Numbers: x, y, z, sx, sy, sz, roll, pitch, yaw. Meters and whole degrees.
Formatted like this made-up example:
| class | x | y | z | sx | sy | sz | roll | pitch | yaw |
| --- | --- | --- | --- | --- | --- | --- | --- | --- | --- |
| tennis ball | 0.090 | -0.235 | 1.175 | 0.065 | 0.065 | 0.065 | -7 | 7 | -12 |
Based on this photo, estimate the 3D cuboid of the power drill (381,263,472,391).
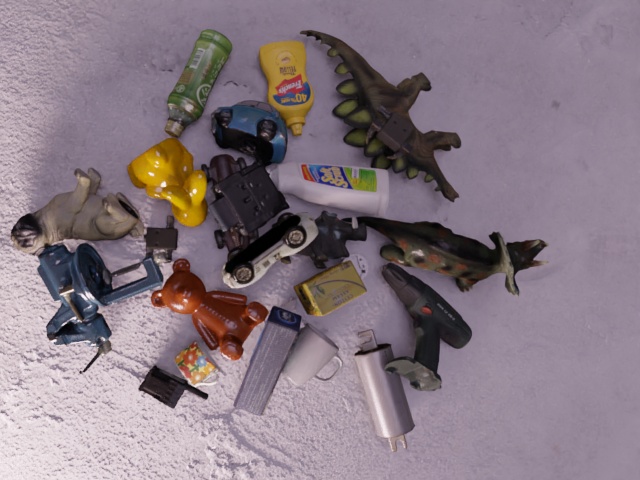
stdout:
| class | x | y | z | sx | sy | sz | roll | pitch | yaw |
| --- | --- | --- | --- | --- | --- | --- | --- | --- | --- |
| power drill | 0.191 | 0.177 | 1.062 | 0.232 | 0.086 | 0.207 | 35 | 43 | -12 |

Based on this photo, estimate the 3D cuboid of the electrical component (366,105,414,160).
| class | x | y | z | sx | sy | sz | roll | pitch | yaw |
| --- | --- | --- | --- | --- | --- | --- | --- | --- | --- |
| electrical component | 0.139 | -0.206 | 1.057 | 0.102 | 0.045 | 0.078 | 32 | 63 | -7 |

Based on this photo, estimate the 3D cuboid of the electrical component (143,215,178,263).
| class | x | y | z | sx | sy | sz | roll | pitch | yaw |
| --- | --- | --- | --- | --- | --- | --- | --- | --- | --- |
| electrical component | -0.310 | -0.002 | 1.046 | 0.063 | 0.021 | 0.094 | 4 | 83 | -9 |

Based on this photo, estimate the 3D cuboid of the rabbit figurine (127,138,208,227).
| class | x | y | z | sx | sy | sz | roll | pitch | yaw |
| --- | --- | --- | --- | --- | --- | --- | --- | --- | --- |
| rabbit figurine | -0.264 | -0.103 | 1.015 | 0.122 | 0.162 | 0.173 | -35 | 108 | -24 |

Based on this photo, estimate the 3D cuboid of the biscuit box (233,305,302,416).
| class | x | y | z | sx | sy | sz | roll | pitch | yaw |
| --- | --- | --- | --- | --- | --- | --- | --- | --- | --- |
| biscuit box | -0.097 | 0.224 | 0.997 | 0.063 | 0.059 | 0.202 | 22 | 109 | -6 |

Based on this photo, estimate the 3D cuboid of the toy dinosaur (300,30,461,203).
| class | x | y | z | sx | sy | sz | roll | pitch | yaw |
| --- | --- | --- | --- | --- | --- | --- | --- | --- | --- |
| toy dinosaur | 0.138 | -0.268 | 1.121 | 0.198 | 0.105 | 0.471 | -32 | 85 | -9 |

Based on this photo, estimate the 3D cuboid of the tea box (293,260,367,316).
| class | x | y | z | sx | sy | sz | roll | pitch | yaw |
| --- | --- | --- | --- | --- | --- | --- | --- | --- | --- |
| tea box | 0.015 | 0.093 | 1.019 | 0.098 | 0.169 | 0.068 | -28 | 90 | -11 |

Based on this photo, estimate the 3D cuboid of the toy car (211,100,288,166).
| class | x | y | z | sx | sy | sz | roll | pitch | yaw |
| --- | --- | --- | --- | --- | --- | --- | --- | --- | --- |
| toy car | -0.132 | -0.225 | 1.073 | 0.162 | 0.109 | 0.103 | 20 | 57 | 4 |

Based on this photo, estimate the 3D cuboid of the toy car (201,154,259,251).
| class | x | y | z | sx | sy | sz | roll | pitch | yaw |
| --- | --- | --- | --- | --- | --- | --- | --- | --- | --- |
| toy car | -0.177 | -0.073 | 1.065 | 0.089 | 0.053 | 0.202 | -10 | 84 | -14 |

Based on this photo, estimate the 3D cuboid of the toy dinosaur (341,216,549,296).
| class | x | y | z | sx | sy | sz | roll | pitch | yaw |
| --- | --- | --- | --- | --- | --- | --- | --- | --- | --- |
| toy dinosaur | 0.249 | 0.020 | 1.061 | 0.405 | 0.192 | 0.131 | 13 | 79 | -10 |

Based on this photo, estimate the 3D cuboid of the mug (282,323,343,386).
| class | x | y | z | sx | sy | sz | roll | pitch | yaw |
| --- | --- | --- | --- | --- | --- | --- | --- | --- | --- |
| mug | -0.017 | 0.235 | 1.048 | 0.109 | 0.081 | 0.107 | 41 | 89 | -7 |

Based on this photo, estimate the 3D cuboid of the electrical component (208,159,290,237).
| class | x | y | z | sx | sy | sz | roll | pitch | yaw |
| --- | --- | --- | --- | --- | --- | --- | --- | --- | --- |
| electrical component | -0.142 | -0.073 | 1.018 | 0.134 | 0.058 | 0.115 | -36 | 98 | -21 |

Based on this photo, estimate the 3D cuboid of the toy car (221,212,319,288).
| class | x | y | z | sx | sy | sz | roll | pitch | yaw |
| --- | --- | --- | --- | --- | --- | --- | --- | --- | --- |
| toy car | -0.095 | 0.018 | 0.994 | 0.202 | 0.074 | 0.056 | -36 | 123 | 0 |

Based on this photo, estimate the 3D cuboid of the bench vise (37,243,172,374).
| class | x | y | z | sx | sy | sz | roll | pitch | yaw |
| --- | --- | --- | --- | --- | --- | --- | --- | --- | --- |
| bench vise | -0.381 | 0.093 | 0.962 | 0.241 | 0.129 | 0.223 | -21 | 95 | -2 |

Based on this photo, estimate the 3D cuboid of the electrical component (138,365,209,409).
| class | x | y | z | sx | sy | sz | roll | pitch | yaw |
| --- | --- | --- | --- | --- | --- | --- | --- | --- | --- |
| electrical component | -0.270 | 0.279 | 0.995 | 0.119 | 0.075 | 0.048 | 31 | 78 | -8 |

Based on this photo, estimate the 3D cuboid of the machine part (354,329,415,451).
| class | x | y | z | sx | sy | sz | roll | pitch | yaw |
| --- | --- | --- | --- | --- | --- | --- | --- | --- | --- |
| machine part | 0.128 | 0.296 | 1.064 | 0.079 | 0.079 | 0.243 | -15 | 86 | -12 |

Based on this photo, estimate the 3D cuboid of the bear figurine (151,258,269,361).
| class | x | y | z | sx | sy | sz | roll | pitch | yaw |
| --- | --- | --- | --- | --- | --- | --- | --- | --- | --- |
| bear figurine | -0.210 | 0.122 | 0.999 | 0.196 | 0.132 | 0.120 | 39 | 74 | -10 |

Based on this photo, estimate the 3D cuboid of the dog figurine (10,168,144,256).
| class | x | y | z | sx | sy | sz | roll | pitch | yaw |
| --- | --- | --- | --- | --- | --- | --- | --- | --- | --- |
| dog figurine | -0.448 | -0.018 | 0.995 | 0.172 | 0.121 | 0.190 | 44 | 92 | 0 |

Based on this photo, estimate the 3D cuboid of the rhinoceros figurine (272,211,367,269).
| class | x | y | z | sx | sy | sz | roll | pitch | yaw |
| --- | --- | --- | --- | --- | --- | --- | --- | --- | --- |
| rhinoceros figurine | -0.002 | -0.003 | 1.065 | 0.190 | 0.073 | 0.112 | 0 | 69 | 7 |
